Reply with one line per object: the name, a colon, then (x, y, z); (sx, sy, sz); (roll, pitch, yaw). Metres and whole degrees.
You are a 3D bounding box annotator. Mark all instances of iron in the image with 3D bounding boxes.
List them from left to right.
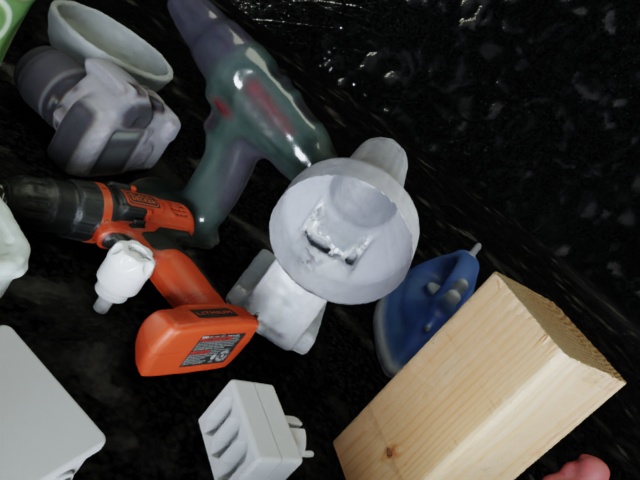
iron: (0.155, 0.079, 0.741); (0.118, 0.141, 0.259); (41, 20, 5)

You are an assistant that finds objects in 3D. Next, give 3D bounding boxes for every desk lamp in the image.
desk lamp: (0.005, 0.002, 0.542); (0.118, 0.213, 0.203); (37, 20, -6)

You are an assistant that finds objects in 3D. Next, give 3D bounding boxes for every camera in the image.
camera: (-0.237, -0.147, 0.607); (0.136, 0.100, 0.143); (42, 20, 8)

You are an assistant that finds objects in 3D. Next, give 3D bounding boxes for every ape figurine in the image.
ape figurine: (0.269, 0.265, 0.610); (0.078, 0.092, 0.076); (30, 22, -22)

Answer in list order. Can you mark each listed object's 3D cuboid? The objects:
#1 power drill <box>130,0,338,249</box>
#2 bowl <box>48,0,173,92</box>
power drill: (-0.106, -0.106, 0.587); (0.229, 0.208, 0.076); (38, 20, -1)
bowl: (-0.283, -0.234, 0.751); (0.168, 0.074, 0.167); (34, 21, -14)
